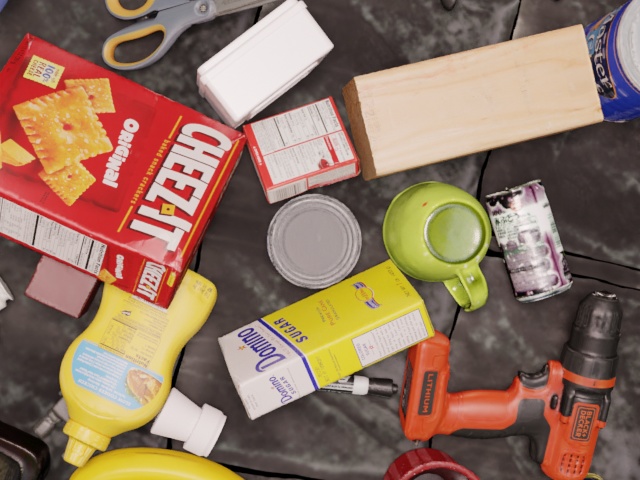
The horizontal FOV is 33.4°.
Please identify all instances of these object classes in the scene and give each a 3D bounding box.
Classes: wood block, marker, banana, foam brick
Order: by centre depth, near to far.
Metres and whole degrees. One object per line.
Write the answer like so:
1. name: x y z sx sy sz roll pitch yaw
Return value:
1. foam brick: -0.220 0.033 0.935 0.051 0.078 0.053 26 88 -6
2. wood block: 0.133 -0.121 0.960 0.206 0.091 0.090 -14 92 -5
3. banana: -0.141 0.221 0.964 0.197 0.037 0.070 2 107 -4
4. marker: 0.012 0.131 0.984 0.121 0.020 0.020 7 89 -5

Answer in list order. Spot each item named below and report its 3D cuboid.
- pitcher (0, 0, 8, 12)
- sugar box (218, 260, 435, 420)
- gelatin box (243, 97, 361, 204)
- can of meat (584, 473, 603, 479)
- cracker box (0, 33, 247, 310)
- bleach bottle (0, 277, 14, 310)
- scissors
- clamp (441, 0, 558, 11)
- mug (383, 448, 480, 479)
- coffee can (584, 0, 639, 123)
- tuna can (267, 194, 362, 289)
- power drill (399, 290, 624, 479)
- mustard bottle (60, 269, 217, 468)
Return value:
1. pitcher: -0.320 -0.282 0.904 0.149 0.145 0.243 40 82 -37
2. sugar box: 0.003 0.085 0.944 0.176 0.093 0.048 -23 116 -6
3. gelatin box: -0.017 -0.081 0.964 0.089 0.030 0.073 -19 64 -5
4. can of meat: 0.229 0.255 0.971 0.102 0.084 0.057 -10 91 -5
5. cracker box: -0.190 -0.062 0.905 0.213 0.072 0.164 24 54 -4
6. bleach bottle: -0.388 0.100 0.928 0.250 0.068 0.102 -32 93 -7
7. scissors: -0.113 -0.217 0.939 0.202 0.016 0.096 -24 79 19
8. clamp: 0.170 -0.294 0.991 0.120 0.039 0.171 1 88 -15
9. mug: 0.111 0.237 0.960 0.117 0.081 0.093 7 92 -4
10. coffee can: 0.289 -0.163 0.949 0.102 0.140 0.103 0 90 -5
11. tuna can: -0.006 0.001 0.976 0.086 0.034 0.086 0 90 -5
12. power drill: 0.173 0.125 0.965 0.187 0.057 0.184 8 103 -3
13. mustard bottle: -0.171 0.107 0.932 0.096 0.058 0.191 25 77 1
